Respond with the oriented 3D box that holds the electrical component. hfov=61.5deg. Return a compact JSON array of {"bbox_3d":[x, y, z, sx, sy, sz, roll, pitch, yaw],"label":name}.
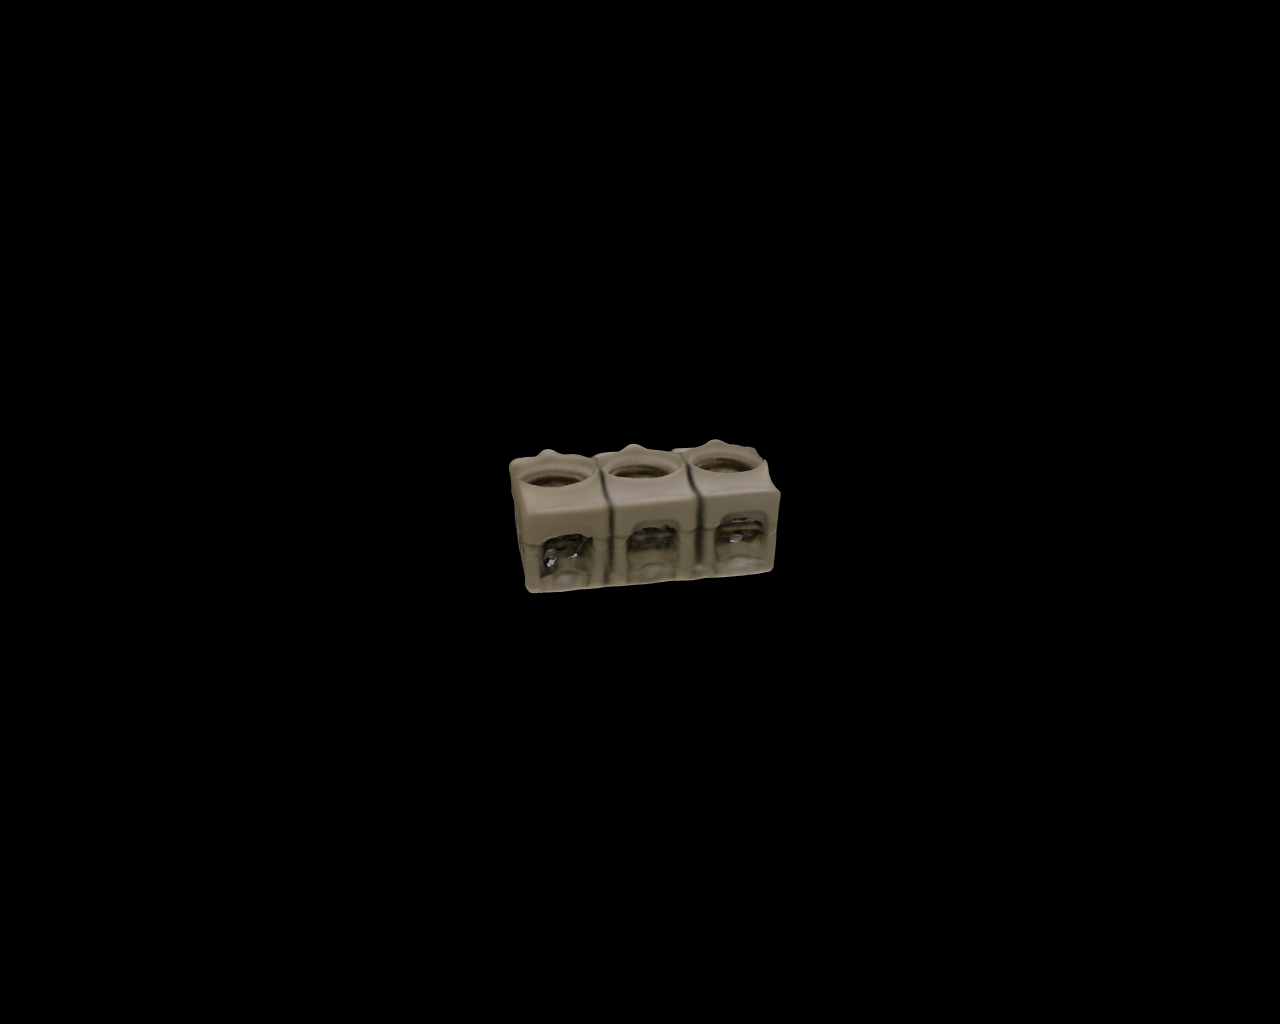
[{"bbox_3d":[0.001,-0.003,0.650,0.150,0.061,0.090,-4,24,-9],"label":"electrical component"}]
